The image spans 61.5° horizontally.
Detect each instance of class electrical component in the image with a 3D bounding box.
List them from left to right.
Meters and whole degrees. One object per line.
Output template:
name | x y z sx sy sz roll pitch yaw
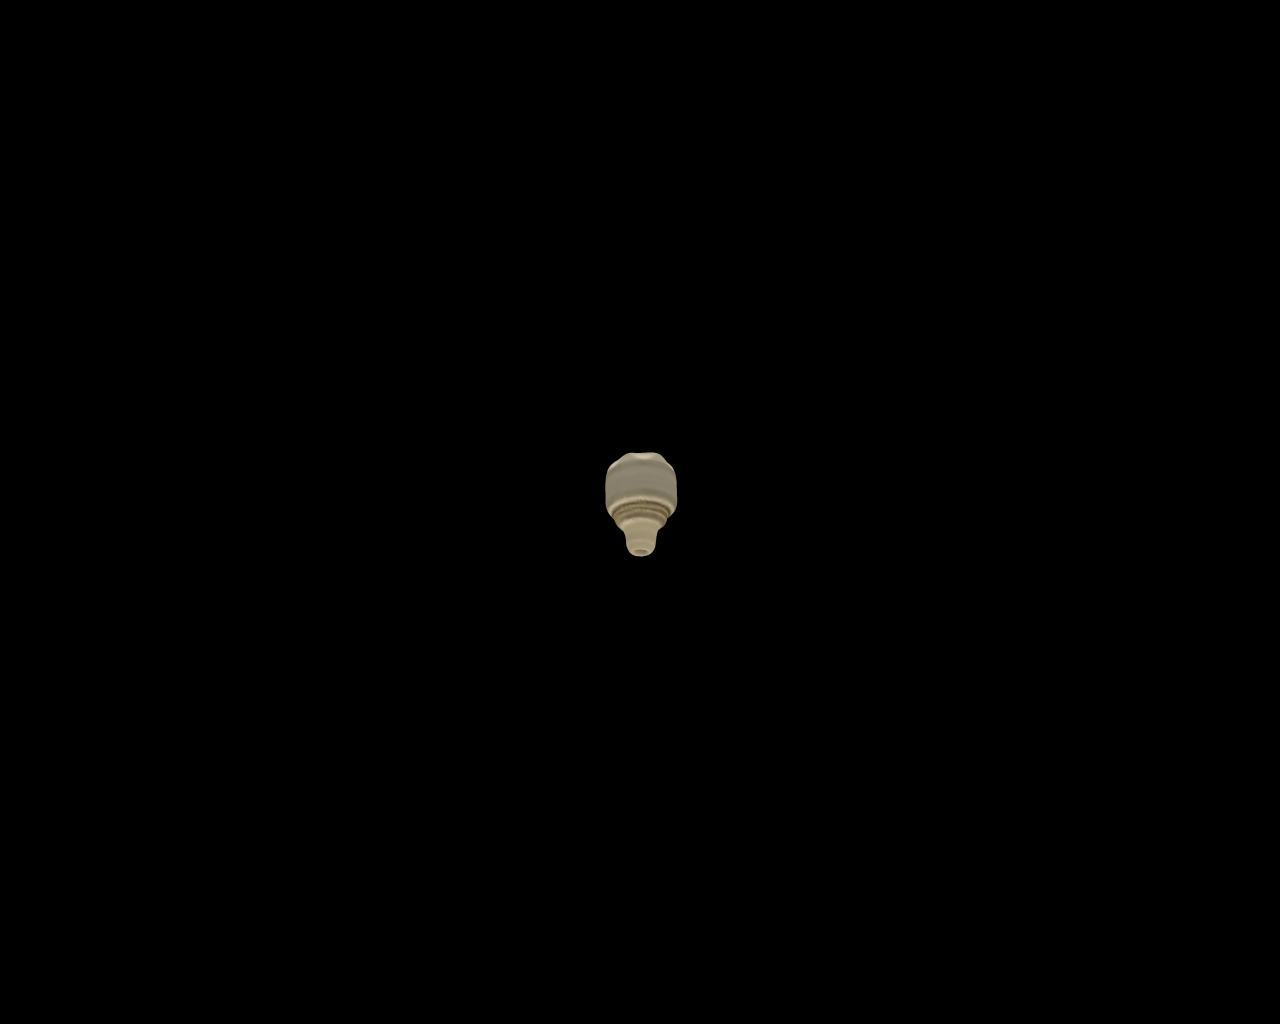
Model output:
electrical component | 0.001 -0.003 0.650 0.043 0.062 0.043 0 -26 0
